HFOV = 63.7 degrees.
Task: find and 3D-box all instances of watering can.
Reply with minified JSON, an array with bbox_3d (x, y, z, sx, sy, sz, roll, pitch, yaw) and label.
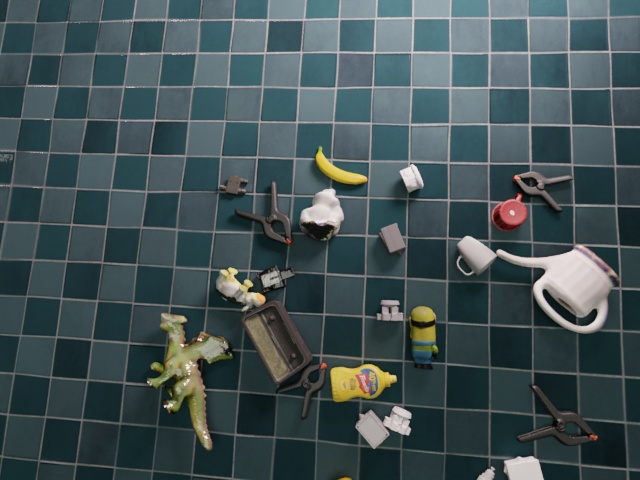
[{"bbox_3d":[0.703,0.102,1.493,0.225,0.103,0.350,-42,79,-3],"label":"watering can"}]

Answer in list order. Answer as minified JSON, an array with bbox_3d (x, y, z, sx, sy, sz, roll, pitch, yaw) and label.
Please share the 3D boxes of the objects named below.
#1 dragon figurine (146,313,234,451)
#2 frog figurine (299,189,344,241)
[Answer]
[{"bbox_3d":[-0.375,0.398,1.570,0.244,0.121,0.413,-41,79,-9],"label":"dragon figurine"},{"bbox_3d":[0.005,-0.082,1.623,0.137,0.120,0.163,-10,44,13],"label":"frog figurine"}]
